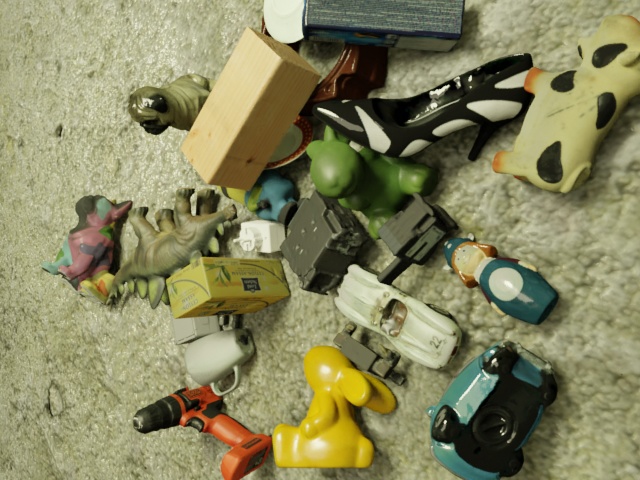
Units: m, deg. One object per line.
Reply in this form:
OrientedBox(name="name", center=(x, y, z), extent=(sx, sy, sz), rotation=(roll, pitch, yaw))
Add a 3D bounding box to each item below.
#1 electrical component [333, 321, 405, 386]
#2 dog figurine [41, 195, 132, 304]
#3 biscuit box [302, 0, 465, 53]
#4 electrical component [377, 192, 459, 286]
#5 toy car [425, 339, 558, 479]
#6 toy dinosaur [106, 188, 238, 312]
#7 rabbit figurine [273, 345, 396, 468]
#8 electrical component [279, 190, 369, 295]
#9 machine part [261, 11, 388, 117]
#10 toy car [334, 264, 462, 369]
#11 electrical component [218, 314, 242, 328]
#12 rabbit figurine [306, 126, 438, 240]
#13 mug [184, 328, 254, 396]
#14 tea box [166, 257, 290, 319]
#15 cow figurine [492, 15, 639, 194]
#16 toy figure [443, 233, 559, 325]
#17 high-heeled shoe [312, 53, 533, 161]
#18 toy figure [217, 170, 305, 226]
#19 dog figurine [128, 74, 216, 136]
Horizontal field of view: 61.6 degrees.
OrientedBox(name="electrical component", center=(0.068, 0.154, 0.739), extent=(0.102, 0.078, 0.045), rotation=(29, 85, 42))
OrientedBox(name="dog figurine", center=(-0.484, 0.009, 1.186), extent=(0.109, 0.191, 0.219), rotation=(7, 58, 42))
OrientedBox(name="biscuit box", center=(0.078, -0.288, 0.694), extent=(0.203, 0.059, 0.062), rotation=(5, 91, -1))
OrientedBox(name="electrical component", center=(0.115, 0.003, 0.699), extent=(0.119, 0.074, 0.048), rotation=(-50, 49, 21))
OrientedBox(name="toy car", center=(0.187, 0.186, 0.618), extent=(0.161, 0.109, 0.103), rotation=(-60, 9, 1))
OrientedBox(name="toy dinosaur", center=(-0.299, 0.030, 1.029), extent=(0.472, 0.105, 0.198), rotation=(-21, 78, 41))
OrientedBox(name="rabbit figurine", center=(0.016, 0.229, 0.756), extent=(0.162, 0.121, 0.173), rotation=(-22, 55, 33))
OrientedBox(name="electrical component", center=(-0.002, -0.002, 0.793), extent=(0.115, 0.058, 0.134), rotation=(-56, 36, 19))
OrientedBox(name="machine part", center=(0.000, -0.296, 0.813), extent=(0.202, 0.087, 0.201), rotation=(6, 91, 38))
OrientedBox(name="toy car", center=(0.098, 0.099, 0.728), extent=(0.202, 0.056, 0.073), rotation=(30, 106, 36))
OrientedBox(name="electrical component", center=(-0.160, 0.109, 0.959), extent=(0.063, 0.021, 0.094), rotation=(5, 90, 39))
OrientedBox(name="rabbit figurine", center=(0.051, -0.096, 0.704), extent=(0.121, 0.170, 0.159), rotation=(-46, 61, 27))
OrientedBox(name="mug", center=(-0.166, 0.205, 0.922), extent=(0.107, 0.080, 0.109), rotation=(-33, 62, 23))
OrientedBox(name="tea box", center=(-0.143, 0.076, 0.852), extent=(0.098, 0.169, 0.068), rotation=(-31, 69, 36))
OrientedBox(name="cow figurine", center=(0.284, -0.143, 0.574), extent=(0.127, 0.085, 0.194), rotation=(31, 104, 42))
OrientedBox(name="toy figure", center=(0.208, 0.040, 0.645), extent=(0.064, 0.057, 0.155), rotation=(-41, 53, -15))
OrientedBox(name="high-heeled shoe", center=(0.125, -0.174, 0.639), extent=(0.086, 0.249, 0.145), rotation=(-91, 15, -54))
OrientedBox(name="toy figure", center=(-0.104, -0.084, 0.884), extent=(0.180, 0.082, 0.089), rotation=(40, 96, 26))
OrientedBox(name="dog figurine", center=(-0.267, -0.253, 0.961), extent=(0.173, 0.190, 0.121), rotation=(39, 111, 36))
